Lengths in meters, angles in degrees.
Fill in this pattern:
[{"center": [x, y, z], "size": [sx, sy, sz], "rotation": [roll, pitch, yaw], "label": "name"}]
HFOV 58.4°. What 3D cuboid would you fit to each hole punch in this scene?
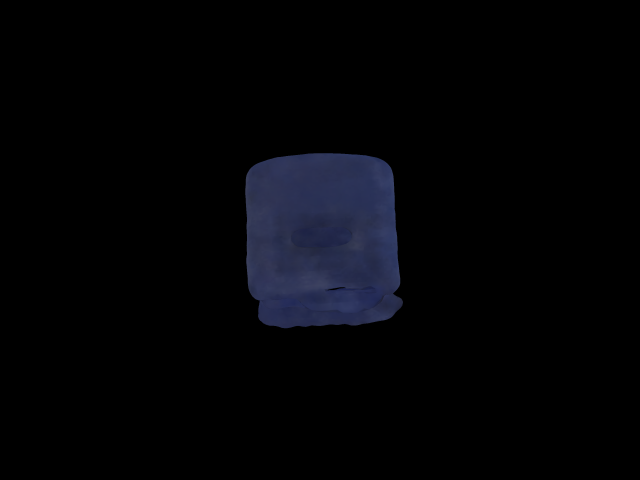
[{"center": [0.004, 0.001, 0.400], "size": [0.108, 0.091, 0.101], "rotation": [-3, 54, -2], "label": "hole punch"}]
